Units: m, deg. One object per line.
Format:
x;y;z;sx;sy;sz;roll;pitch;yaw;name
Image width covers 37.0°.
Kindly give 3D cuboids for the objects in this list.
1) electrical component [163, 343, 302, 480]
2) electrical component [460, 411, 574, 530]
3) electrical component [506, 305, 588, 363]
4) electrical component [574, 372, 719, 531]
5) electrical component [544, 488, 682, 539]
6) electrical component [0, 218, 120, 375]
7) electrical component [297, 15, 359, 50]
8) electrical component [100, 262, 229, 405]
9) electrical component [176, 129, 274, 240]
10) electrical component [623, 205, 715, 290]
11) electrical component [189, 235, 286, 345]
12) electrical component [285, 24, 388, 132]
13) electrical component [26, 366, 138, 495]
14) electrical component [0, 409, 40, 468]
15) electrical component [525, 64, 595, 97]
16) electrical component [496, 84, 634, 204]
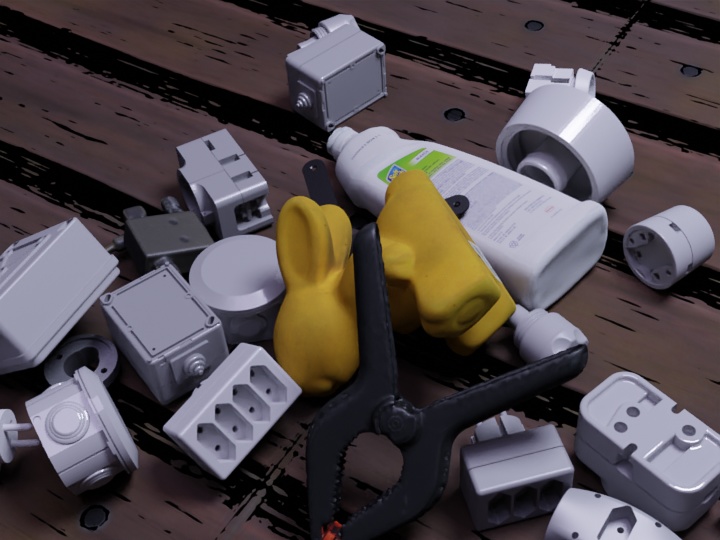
-0.097;0.096;0.762;0.083;0.047;0.076;-48;21;-18;electrical component
0.098;0.124;0.722;0.066;0.047;0.076;-13;46;-7;electrical component
0.134;0.049;0.793;0.043;0.043;0.062;-30;49;-22;electrical component
0.190;0.121;0.708;0.054;0.059;0.095;-33;52;-24;electrical component
0.149;0.184;0.663;0.077;0.043;0.079;23;52;25;electrical component
-0.253;0.022;0.809;0.109;0.056;0.108;-14;32;45;electrical component
-0.032;-0.226;1.071;0.062;0.043;0.043;-24;49;-15;electrical component
-0.141;0.053;0.800;0.062;0.061;0.096;-30;51;-22;electrical component
-0.121;-0.071;0.925;0.056;0.050;0.089;-24;49;-17;electrical component
0.243;-0.019;0.842;0.047;0.055;0.055;-27;50;-24;electrical component
-0.090;0.015;0.839;0.080;0.051;0.080;-2;46;3;electrical component
-0.029;-0.180;1.013;0.096;0.061;0.061;-35;53;-26;electrical component
-0.189;0.111;0.738;0.051;0.080;0.080;-28;50;-13;electrical component
-0.262;0.115;0.740;0.079;0.077;0.044;-3;46;2;electrical component
0.185;-0.161;0.988;0.055;0.048;0.066;5;47;20;electrical component
0.162;-0.091;0.884;0.108;0.108;0.060;29;61;28;electrical component
